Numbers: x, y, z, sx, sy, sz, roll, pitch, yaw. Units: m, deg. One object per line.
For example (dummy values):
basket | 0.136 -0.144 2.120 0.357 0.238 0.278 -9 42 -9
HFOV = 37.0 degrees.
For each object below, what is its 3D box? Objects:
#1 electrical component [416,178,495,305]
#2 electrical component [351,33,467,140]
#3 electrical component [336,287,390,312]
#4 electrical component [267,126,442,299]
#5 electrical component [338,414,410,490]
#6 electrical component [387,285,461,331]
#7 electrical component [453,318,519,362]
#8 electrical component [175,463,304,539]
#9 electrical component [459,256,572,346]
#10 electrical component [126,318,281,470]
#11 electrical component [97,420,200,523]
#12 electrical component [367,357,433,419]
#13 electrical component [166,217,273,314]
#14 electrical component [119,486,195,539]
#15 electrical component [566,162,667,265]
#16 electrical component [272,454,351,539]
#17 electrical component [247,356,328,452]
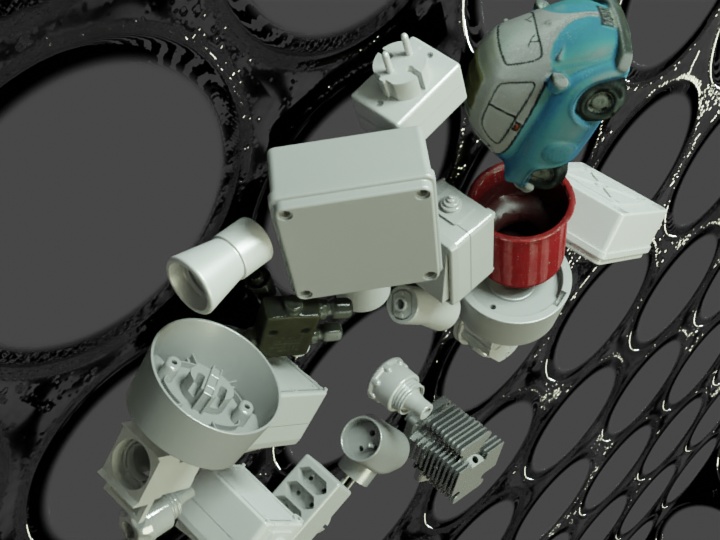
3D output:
electrical component | 0.071 -0.025 0.902 0.061 0.062 0.096 -40 149 -22
electrical component | 0.031 -0.131 0.741 0.065 0.047 0.076 -45 151 -12
electrical component | 0.000 0.000 0.845 0.045 0.045 0.055 -40 149 -22
electrical component | -0.002 -0.037 0.738 0.109 0.056 0.108 -9 144 1
electrical component | 0.004 0.185 1.058 0.079 0.044 0.077 -53 151 1
electrical component | 0.055 0.032 0.966 0.065 0.044 0.044 6 118 -52
electrical component | 0.137 0.050 1.092 0.080 0.051 0.080 -36 147 -28
electrical component | -0.098 0.209 0.883 0.061 0.096 0.062 -55 152 5
electrical component | 0.140 0.020 1.011 0.108 0.108 0.060 -38 154 -24
electrical component | -0.107 0.086 0.735 0.064 0.099 0.099 -54 152 16
electrical component | -0.149 0.138 0.788 0.064 0.042 0.081 -1 124 -59
electrical component | 0.041 0.116 1.015 0.048 0.062 0.048 -36 147 -28
electrical component | -0.090 -0.006 0.714 0.065 0.044 0.044 -39 149 -33
electrical component | -0.156 0.187 0.839 0.061 0.035 0.035 -29 143 -40
electrical component | 0.222 -0.057 1.036 0.109 0.109 0.056 -8 126 -52
electrical component | -0.051 0.230 1.025 0.083 0.047 0.075 -48 151 -7
electrical component | -0.077 0.101 0.829 0.096 0.062 0.061 7 117 -57
